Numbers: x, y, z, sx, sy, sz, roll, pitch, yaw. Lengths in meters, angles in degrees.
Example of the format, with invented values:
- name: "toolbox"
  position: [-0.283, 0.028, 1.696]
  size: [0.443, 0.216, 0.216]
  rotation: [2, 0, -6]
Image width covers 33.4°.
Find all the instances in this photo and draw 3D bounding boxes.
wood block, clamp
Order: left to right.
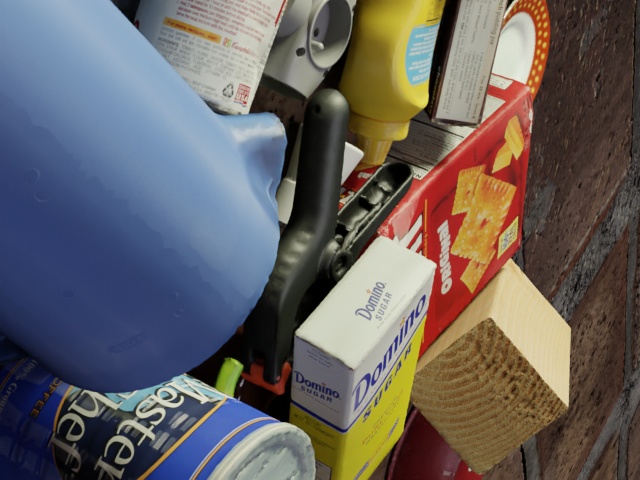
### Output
- name: "clamp"
  position: [-0.004, 0.001, 0.614]
  size: [0.120, 0.039, 0.171]
  rotation: [46, 64, -49]
- name: "wood block"
  position: [0.141, 0.094, 0.869]
  size: [0.090, 0.091, 0.206]
  rotation: [-42, 180, 18]

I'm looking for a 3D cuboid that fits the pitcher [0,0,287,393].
- name: "pitcher"
  position: [-0.128, -0.039, 0.384]
  size: [0.242, 0.145, 0.149]
  rotation: [51, 52, -54]

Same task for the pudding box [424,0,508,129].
- name: "pudding box"
  position: [0.095, -0.142, 0.726]
  size: [0.090, 0.039, 0.113]
  rotation: [-98, -165, -69]

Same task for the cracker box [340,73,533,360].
- name: "cracker box"
  position: [0.079, -0.009, 0.801]
  size: [0.213, 0.072, 0.164]
  rotation: [-42, 143, -37]

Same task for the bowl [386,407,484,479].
- name: "bowl"
  position: [0.129, 0.211, 1.056]
  size: [0.161, 0.055, 0.162]
  rotation: [-38, 139, -42]

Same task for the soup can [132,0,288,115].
- name: "soup can"
  position: [-0.050, -0.114, 0.510]
  size: [0.068, 0.069, 0.102]
  rotation: [11, 100, -61]

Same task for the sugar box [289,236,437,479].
- name: "sugar box"
  position: [0.022, 0.090, 0.648]
  size: [0.093, 0.048, 0.176]
  rotation: [-48, 158, -35]

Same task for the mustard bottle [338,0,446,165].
- name: "mustard bottle"
  position: [0.049, -0.140, 0.670]
  size: [0.096, 0.058, 0.192]
  rotation: [-46, 149, -65]

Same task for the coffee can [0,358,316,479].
- name: "coffee can"
  position: [-0.088, 0.111, 0.524]
  size: [0.102, 0.140, 0.103]
  rotation: [-39, 140, -42]

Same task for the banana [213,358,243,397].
- name: "banana"
  position: [-0.044, 0.157, 0.631]
  size: [0.069, 0.037, 0.198]
  rotation: [-44, 143, -29]
